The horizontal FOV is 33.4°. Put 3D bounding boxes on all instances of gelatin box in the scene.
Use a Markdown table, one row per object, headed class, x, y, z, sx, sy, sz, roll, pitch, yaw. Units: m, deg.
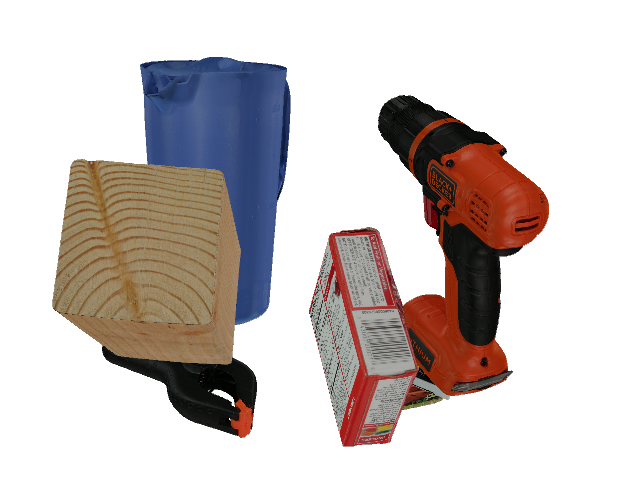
| class | x | y | z | sx | sy | sz | roll | pitch | yaw |
| --- | --- | --- | --- | --- | --- | --- | --- | --- | --- |
| gelatin box | 0.021 | 0.050 | 0.551 | 0.030 | 0.089 | 0.073 | -4 | -37 | -13 |

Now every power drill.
| class | x | y | z | sx | sy | sz | roll | pitch | yaw |
| --- | --- | --- | --- | --- | --- | --- | --- | --- | --- |
| power drill | 0.091 | 0.003 | 0.777 | 0.057 | 0.188 | 0.185 | -13 | 34 | -19 |

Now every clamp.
| class | x | y | z | sx | sy | sz | roll | pitch | yaw |
| --- | --- | --- | --- | --- | --- | --- | --- | --- | --- |
| clamp | -0.105 | 0.115 | 0.972 | 0.120 | 0.039 | 0.172 | -30 | 46 | -34 |

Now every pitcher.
| class | x | y | z | sx | sy | sz | roll | pitch | yaw |
| --- | --- | --- | --- | --- | --- | --- | --- | --- | --- |
| pitcher | -0.093 | -0.050 | 1.006 | 0.149 | 0.243 | 0.145 | -1 | 15 | -11 |

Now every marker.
| class | x | y | z | sx | sy | sz | roll | pitch | yaw |
| --- | --- | --- | --- | --- | --- | --- | --- | --- | --- |
| marker | 0.073 | 0.126 | 1.053 | 0.121 | 0.020 | 0.020 | 21 | 5 | 14 |

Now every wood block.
| class | x | y | z | sx | sy | sz | roll | pitch | yaw |
| --- | --- | --- | --- | --- | --- | --- | --- | --- | --- |
| wood block | -0.103 | 0.023 | 0.692 | 0.090 | 0.091 | 0.206 | 5 | -12 | 0 |

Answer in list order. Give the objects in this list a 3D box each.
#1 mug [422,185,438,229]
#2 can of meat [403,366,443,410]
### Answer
| class | x | y | z | sx | sy | sz | roll | pitch | yaw |
| --- | --- | --- | --- | --- | --- | --- | --- | --- | --- |
| mug | 0.167 | -0.063 | 1.221 | 0.117 | 0.081 | 0.093 | -21 | 27 | -36 |
| can of meat | 0.111 | 0.158 | 1.317 | 0.102 | 0.084 | 0.057 | -7 | 27 | -22 |
